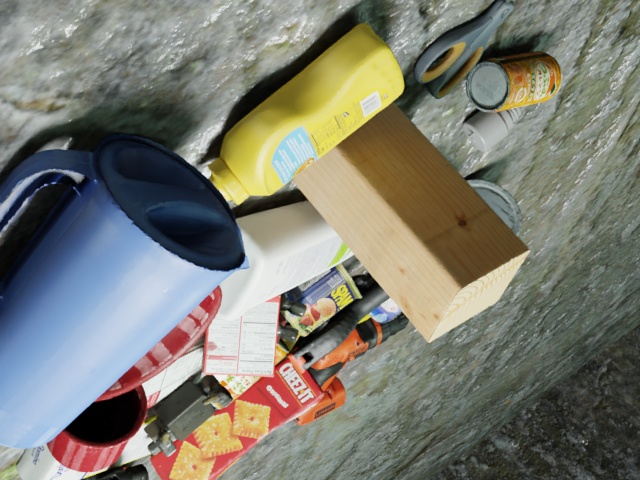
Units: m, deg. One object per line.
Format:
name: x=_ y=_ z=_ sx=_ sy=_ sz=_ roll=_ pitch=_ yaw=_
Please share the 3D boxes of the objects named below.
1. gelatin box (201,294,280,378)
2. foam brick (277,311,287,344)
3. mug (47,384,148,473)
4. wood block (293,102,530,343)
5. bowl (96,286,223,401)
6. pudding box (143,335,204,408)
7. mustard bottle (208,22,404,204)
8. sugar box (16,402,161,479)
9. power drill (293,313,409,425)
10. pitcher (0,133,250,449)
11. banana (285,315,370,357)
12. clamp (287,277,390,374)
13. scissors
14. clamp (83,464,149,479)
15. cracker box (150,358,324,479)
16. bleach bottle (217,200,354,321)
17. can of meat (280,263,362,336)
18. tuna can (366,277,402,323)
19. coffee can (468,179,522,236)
gelatin box: x=-0.080 y=0.093 z=1.080 sx=0.073 sy=0.030 sz=0.089 roll=3 pitch=101 yaw=-10
foam brick: x=-0.084 y=0.097 z=1.155 sx=0.078 sy=0.053 sz=0.051 roll=-26 pitch=155 yaw=-31
mug: x=-0.231 y=0.172 z=1.027 sx=0.117 sy=0.093 sz=0.082 roll=5 pitch=146 yaw=-20
wood block: x=0.077 y=-0.024 z=0.966 sx=0.090 sy=0.206 sz=0.090 roll=-26 pitch=155 yaw=-30
bowl: x=-0.168 y=0.073 z=0.960 sx=0.162 sy=0.055 sz=0.162 roll=-34 pitch=158 yaw=-16
pudding box: x=-0.168 y=0.134 z=1.109 sx=0.113 sy=0.039 sz=0.090 roll=-25 pitch=154 yaw=-39
mustard bottle: x=-0.021 y=-0.091 z=0.873 sx=0.191 sy=0.058 sz=0.096 roll=-39 pitch=164 yaw=-3
sugar box: x=-0.230 y=0.210 z=1.149 sx=0.175 sy=0.048 sz=0.093 roll=-6 pitch=141 yaw=-50
power drill: x=0.030 y=0.170 z=1.490 sx=0.184 sy=0.057 sz=0.188 roll=-18 pitch=147 yaw=-38
pitcher: x=-0.185 y=0.042 z=0.796 sx=0.243 sy=0.149 sz=0.144 roll=-45 pitch=174 yaw=22
banana: x=0.007 y=0.105 z=1.354 sx=0.197 sy=0.037 sz=0.070 roll=-21 pitch=173 yaw=-36
clamp: x=0.024 y=0.093 z=1.278 sx=0.171 sy=0.039 sz=0.120 roll=-38 pitch=-176 yaw=-17
scissors: x=0.155 y=-0.210 z=0.990 sx=0.096 sy=0.016 sz=0.202 roll=-12 pitch=145 yaw=-51
clamp: x=-0.266 y=0.291 z=1.231 sx=0.164 sy=0.036 sz=0.210 roll=-20 pitch=172 yaw=5
cracker box: x=-0.105 y=0.236 z=1.323 sx=0.213 sy=0.072 sz=0.164 roll=-34 pitch=174 yaw=-13
bleach bottle: x=-0.007 y=0.001 z=1.081 sx=0.250 sy=0.068 sz=0.103 roll=-19 pitch=151 yaw=-48
can of meat: x=-0.007 y=0.058 z=1.203 sx=0.084 sy=0.057 sz=0.102 roll=-37 pitch=159 yaw=-3
tuna can: x=0.089 y=0.062 z=1.342 sx=0.086 sy=0.033 sz=0.086 roll=-45 pitch=-164 yaw=16
coffee can: x=0.187 y=0.004 z=1.353 sx=0.102 sy=0.103 sz=0.140 roll=-31 pitch=157 yaw=-23
